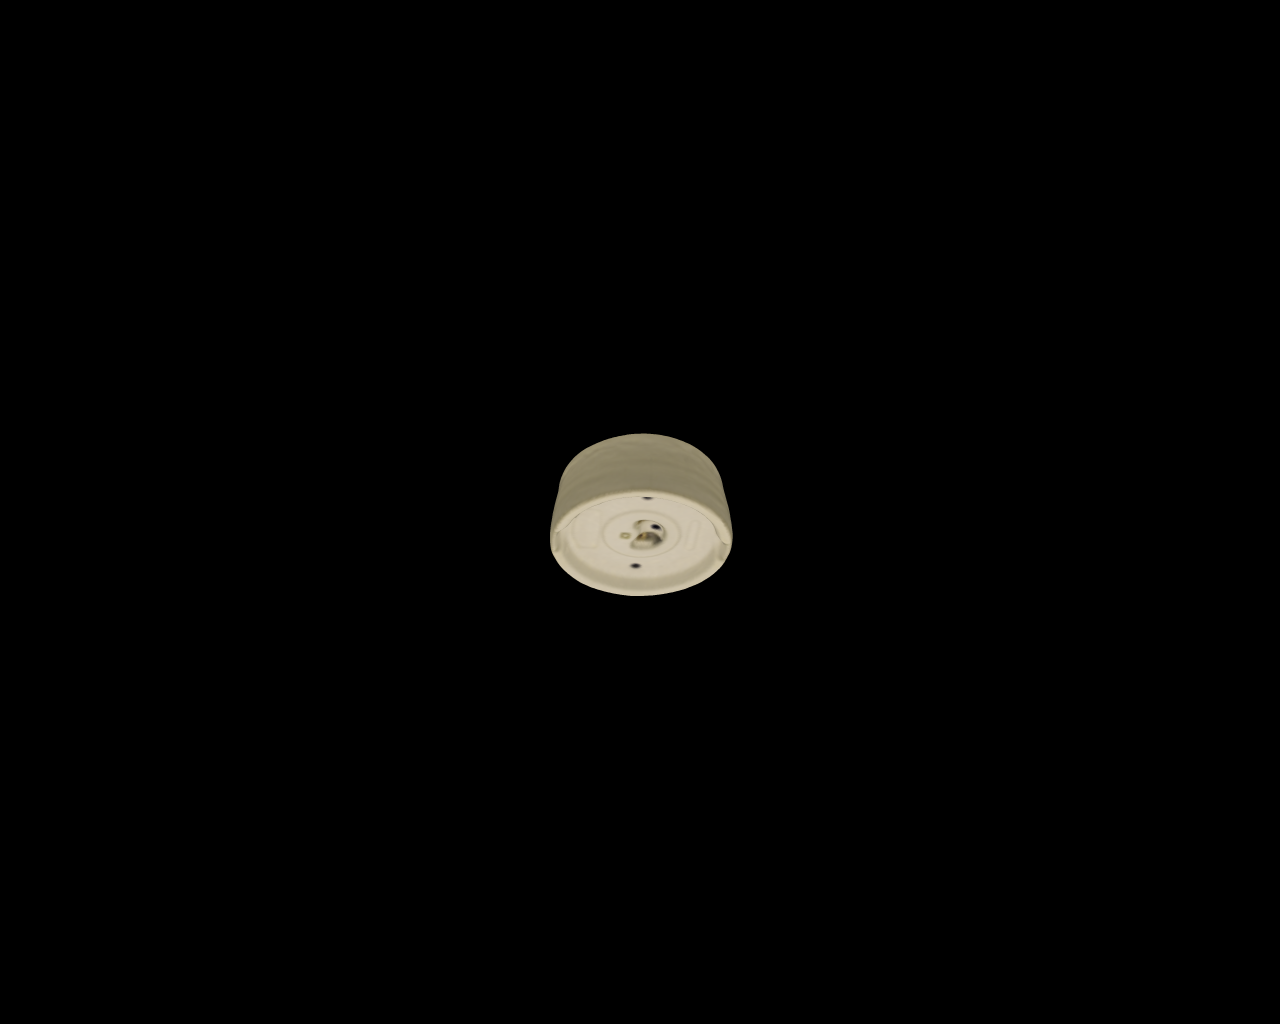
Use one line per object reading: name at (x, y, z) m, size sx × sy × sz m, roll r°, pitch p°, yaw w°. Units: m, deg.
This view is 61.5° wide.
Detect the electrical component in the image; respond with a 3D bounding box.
electrical component at (0.001, -0.003, 0.650) m, size 0.108 × 0.060 × 0.108 m, roll 0°, pitch -37°, yaw 0°
